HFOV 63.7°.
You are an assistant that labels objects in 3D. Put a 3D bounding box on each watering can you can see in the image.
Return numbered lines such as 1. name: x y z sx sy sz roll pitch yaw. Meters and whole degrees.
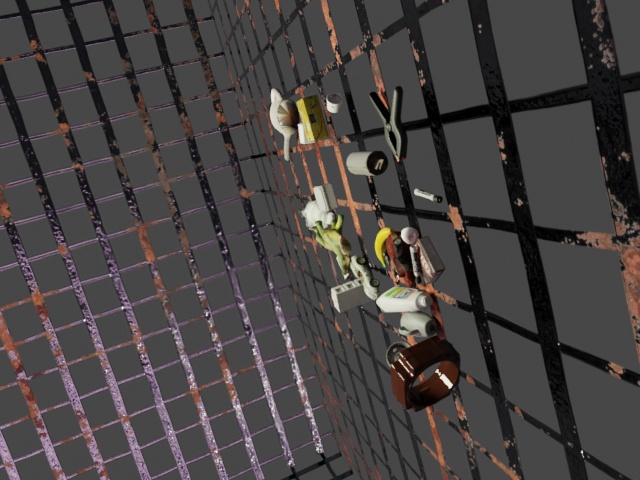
1. watering can: -0.157 -0.524 2.361 0.226 0.104 0.343 -145 39 -67

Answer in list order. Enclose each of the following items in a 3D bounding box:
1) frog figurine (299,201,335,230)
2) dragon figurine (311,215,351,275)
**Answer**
1. frog figurine: 0.007 -0.116 2.305 0.158 0.124 0.137 -10 99 39
2. dragon figurine: 0.058 0.037 2.171 0.404 0.122 0.246 114 140 -72
